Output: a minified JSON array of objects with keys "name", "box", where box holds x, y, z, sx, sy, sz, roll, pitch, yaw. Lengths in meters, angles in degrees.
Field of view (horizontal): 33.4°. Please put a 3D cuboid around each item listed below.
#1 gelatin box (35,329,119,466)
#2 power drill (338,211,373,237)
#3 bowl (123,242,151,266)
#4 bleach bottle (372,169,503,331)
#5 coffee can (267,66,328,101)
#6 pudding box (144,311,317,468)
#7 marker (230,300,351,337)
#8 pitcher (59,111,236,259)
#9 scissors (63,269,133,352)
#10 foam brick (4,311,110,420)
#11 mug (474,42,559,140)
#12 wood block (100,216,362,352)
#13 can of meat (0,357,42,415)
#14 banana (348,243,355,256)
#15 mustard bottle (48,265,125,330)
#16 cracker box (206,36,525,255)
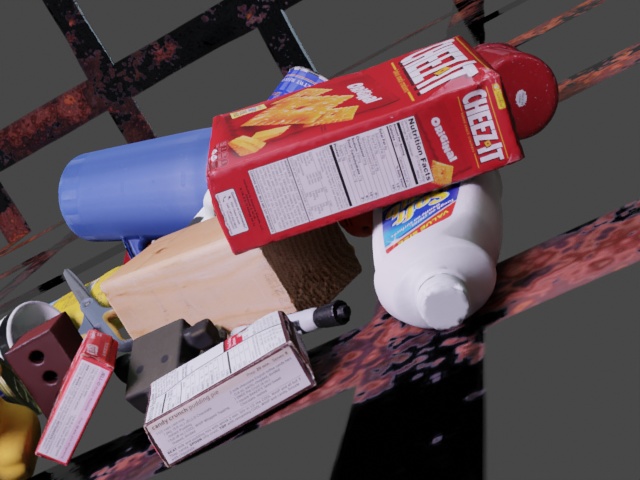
[{"name":"gelatin box","box":[-0.189,0.121,0.836,0.089,0.030,0.073,-64,11,7]},{"name":"power drill","box":[0.046,-0.054,0.974,0.184,0.057,0.188,-25,14,-36]},{"name":"bowl","box":[-0.187,0.011,1.327,0.162,0.055,0.162,-28,12,6]},{"name":"bleach bottle","box":[0.086,-0.003,0.734,0.103,0.068,0.250,-25,15,11]},{"name":"coffee can","box":[-0.030,-0.092,1.099,0.140,0.102,0.103,-54,18,-11]},{"name":"pudding box","box":[-0.062,0.098,0.719,0.113,0.039,0.090,-31,12,1]},{"name":"marker","box":[-0.023,0.065,0.806,0.121,0.020,0.020,-18,16,43]},{"name":"pitcher","box":[-0.181,-0.048,1.228,0.243,0.145,0.149,-4,30,32]},{"name":"scissors","box":[-0.250,0.086,1.110,0.096,0.016,0.202,-46,38,-22]},{"name":"foam brick","box":[-0.237,0.115,0.964,0.053,0.078,0.051,-29,13,9]},{"name":"mug","box":[0.166,-0.133,1.014,0.117,0.093,0.081,-29,15,-1]},{"name":"wood block","box":[-0.079,0.031,0.907,0.207,0.090,0.090,-18,18,43]},{"name":"can of meat","box":[-0.313,0.152,0.970,0.084,0.057,0.102,-35,-21,-9]},{"name":"banana","box":[-0.023,0.010,0.988,0.069,0.037,0.198,-32,12,-8]},{"name":"mustard bottle","box":[-0.292,0.096,1.212,0.192,0.058,0.096,-25,22,22]},{"name":"cracker box","box":[0.025,-0.078,0.792,0.214,0.072,0.164,-19,20,4]}]
